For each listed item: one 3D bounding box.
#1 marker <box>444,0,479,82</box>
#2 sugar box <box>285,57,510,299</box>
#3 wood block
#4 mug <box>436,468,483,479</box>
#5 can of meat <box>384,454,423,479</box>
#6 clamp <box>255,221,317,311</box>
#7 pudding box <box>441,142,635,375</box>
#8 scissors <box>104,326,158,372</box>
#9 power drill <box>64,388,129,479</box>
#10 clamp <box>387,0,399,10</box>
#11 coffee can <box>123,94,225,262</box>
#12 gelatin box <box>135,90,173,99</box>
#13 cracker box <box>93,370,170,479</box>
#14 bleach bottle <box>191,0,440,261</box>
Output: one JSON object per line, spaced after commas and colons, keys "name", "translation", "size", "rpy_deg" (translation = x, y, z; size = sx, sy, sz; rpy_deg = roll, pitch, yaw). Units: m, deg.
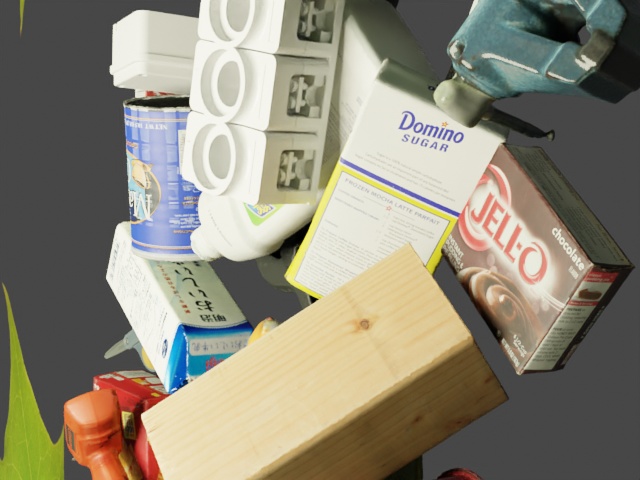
{"name": "marker", "translation": [0.106, -0.148, 0.690], "size": [0.020, 0.020, 0.121], "rpy_deg": [52, 133, 46]}
{"name": "sugar box", "translation": [0.050, -0.025, 0.718], "size": [0.048, 0.093, 0.176], "rpy_deg": [-63, -1, -57]}
{"name": "wood block", "translation": [0.003, 0.107, 0.686], "size": [0.090, 0.206, 0.091], "rpy_deg": [54, -176, -49]}
{"name": "mug", "translation": [0.072, 0.204, 0.695], "size": [0.117, 0.081, 0.093], "rpy_deg": [12, 101, 59]}
{"name": "can of meat", "translation": [0.030, 0.191, 0.791], "size": [0.084, 0.057, 0.102], "rpy_deg": [-5, 87, 61]}
{"name": "clamp", "translation": [-0.006, 0.001, 0.866], "size": [0.210, 0.036, 0.165], "rpy_deg": [46, 127, 48]}
{"name": "pudding box", "translation": [0.126, 0.010, 0.641], "size": [0.113, 0.039, 0.090], "rpy_deg": [60, 139, 40]}
{"name": "scissors", "translation": [-0.212, 0.131, 1.239], "size": [0.202, 0.016, 0.096], "rpy_deg": [-51, 49, 48]}
{"name": "power drill", "translation": [-0.188, 0.236, 0.997], "size": [0.185, 0.057, 0.188], "rpy_deg": [104, 147, -51]}
{"name": "clamp", "translation": [0.023, -0.159, 0.813], "size": [0.120, 0.039, 0.172], "rpy_deg": [48, 131, 26]}
{"name": "coffee can", "translation": [-0.128, -0.060, 0.990], "size": [0.103, 0.102, 0.140], "rpy_deg": [23, 117, 57]}
{"name": "gelatin box", "translation": [-0.144, -0.163, 1.061], "size": [0.030, 0.073, 0.089], "rpy_deg": [7, 96, 58]}
{"name": "cracker box", "translation": [-0.189, 0.258, 1.147], "size": [0.164, 0.072, 0.214], "rpy_deg": [6, 97, 59]}
{"name": "bleach bottle", "translation": [-0.023, -0.066, 0.805], "size": [0.251, 0.067, 0.102], "rpy_deg": [-40, 72, 37]}
